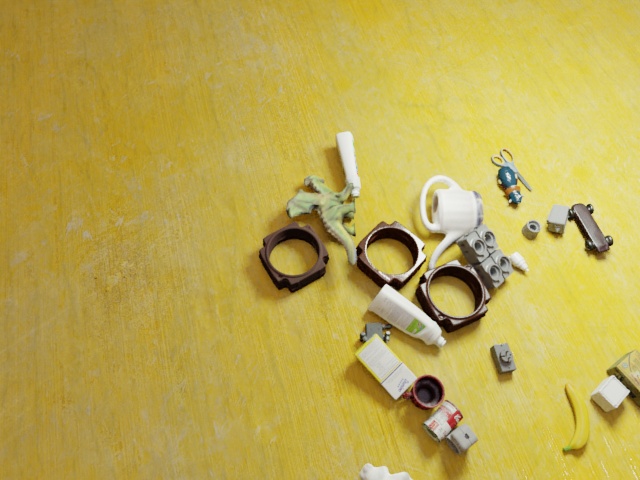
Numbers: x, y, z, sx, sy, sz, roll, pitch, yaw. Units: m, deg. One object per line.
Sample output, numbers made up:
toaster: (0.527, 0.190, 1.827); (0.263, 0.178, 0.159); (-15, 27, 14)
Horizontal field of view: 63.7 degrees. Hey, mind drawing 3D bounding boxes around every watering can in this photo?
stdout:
watering can: (0.456, -0.058, 1.782); (0.224, 0.352, 0.102); (1, -16, -4)

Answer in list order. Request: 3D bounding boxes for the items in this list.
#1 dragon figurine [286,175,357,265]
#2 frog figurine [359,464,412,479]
dragon figurine: (0.005, -0.088, 1.749); (0.243, 0.421, 0.119); (3, -45, -1)
frog figurine: (0.181, 0.664, 1.370); (0.137, 0.160, 0.122); (-38, -10, 2)
